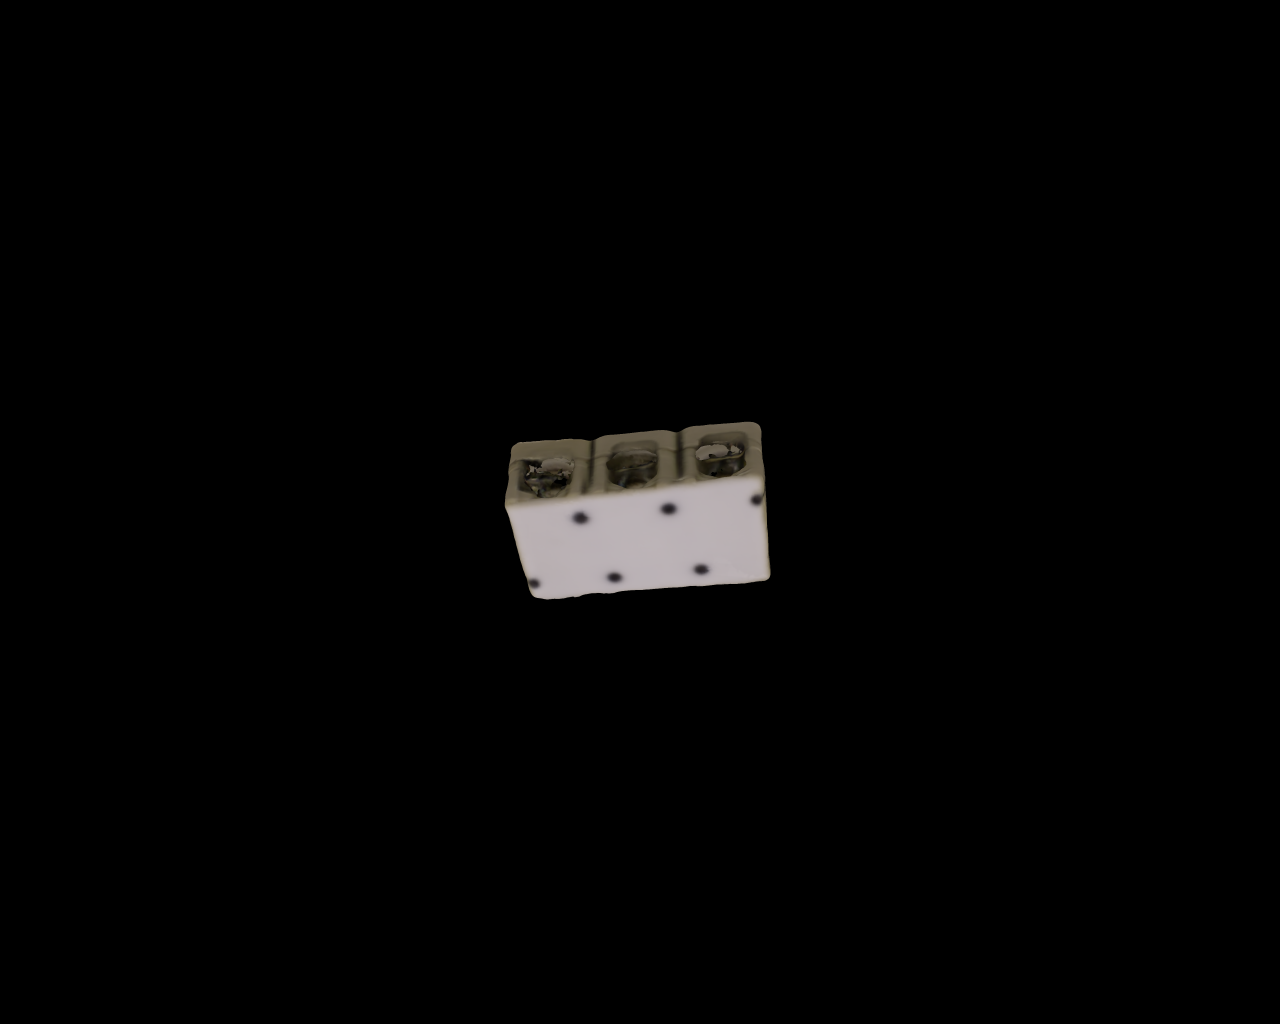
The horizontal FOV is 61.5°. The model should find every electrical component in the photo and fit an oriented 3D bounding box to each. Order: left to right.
[{"bbox_3d":[0.001,-0.003,0.650,0.150,0.089,0.062,-4,44,4],"label":"electrical component"}]
